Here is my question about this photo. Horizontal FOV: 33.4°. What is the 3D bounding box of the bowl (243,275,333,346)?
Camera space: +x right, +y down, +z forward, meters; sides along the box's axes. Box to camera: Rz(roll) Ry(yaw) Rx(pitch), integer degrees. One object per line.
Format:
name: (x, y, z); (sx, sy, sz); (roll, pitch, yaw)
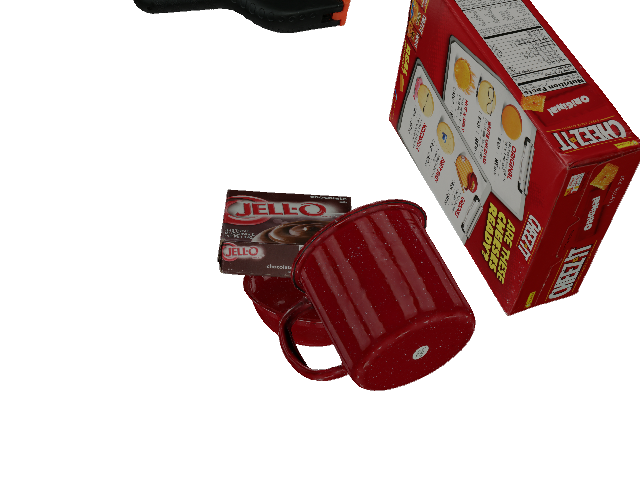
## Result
bowl: (-0.009, 0.074, 1.219); (0.162, 0.055, 0.162); (4, 26, -2)

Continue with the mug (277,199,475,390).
mug: (0.029, 0.042, 0.639); (0.117, 0.081, 0.093); (-29, -29, 2)

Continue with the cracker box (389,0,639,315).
cracker box: (0.132, -0.081, 0.782); (0.072, 0.214, 0.164); (-16, -35, -18)

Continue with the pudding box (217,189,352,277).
pudding box: (-0.028, -0.006, 0.913); (0.113, 0.039, 0.090); (5, 31, -4)

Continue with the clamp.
clamp: (-0.059, -0.221, 0.876); (0.171, 0.120, 0.039); (11, -26, -5)
